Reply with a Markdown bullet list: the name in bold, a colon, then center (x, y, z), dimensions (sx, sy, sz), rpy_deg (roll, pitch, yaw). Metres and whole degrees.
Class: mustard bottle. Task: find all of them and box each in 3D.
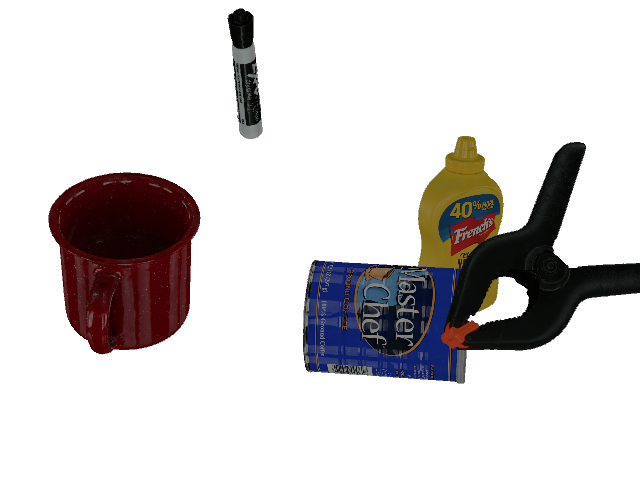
- **mustard bottle**: center (0.149, -0.017, 1.136), dimensions (0.096, 0.192, 0.058), rpy_deg (-9, 23, -25)

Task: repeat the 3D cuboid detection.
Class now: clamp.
- **clamp**: center (0.160, 0.025, 0.717), dimensions (0.120, 0.171, 0.039), rpy_deg (43, -14, 13)

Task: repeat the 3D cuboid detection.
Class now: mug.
- **mug**: center (-0.125, 0.023, 0.676), dimensions (0.093, 0.081, 0.117), rpy_deg (6, 39, 0)

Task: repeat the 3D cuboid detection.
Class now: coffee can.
- **coffee can**: center (0.061, 0.072, 0.955), dimensions (0.140, 0.103, 0.102), rpy_deg (3, 0, 9)

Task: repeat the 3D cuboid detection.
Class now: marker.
- **marker**: center (-0.057, -0.127, 0.816), dimensions (0.020, 0.020, 0.121), rpy_deg (0, -39, 1)
